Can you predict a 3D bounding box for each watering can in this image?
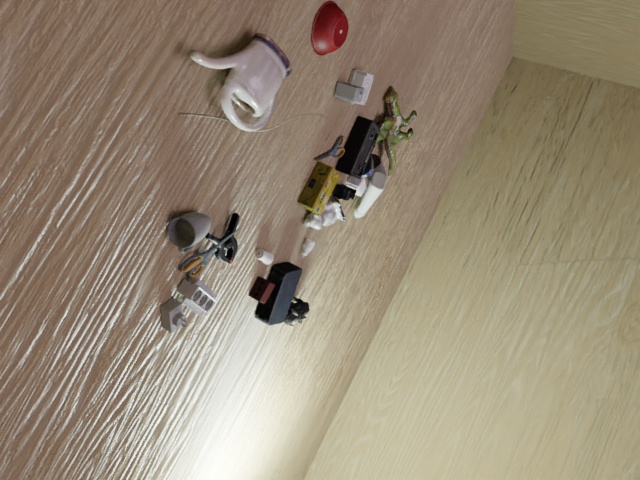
[{"bbox_3d":[-0.178,-0.409,1.255,0.226,0.104,0.342,-61,157,-11],"label":"watering can"}]

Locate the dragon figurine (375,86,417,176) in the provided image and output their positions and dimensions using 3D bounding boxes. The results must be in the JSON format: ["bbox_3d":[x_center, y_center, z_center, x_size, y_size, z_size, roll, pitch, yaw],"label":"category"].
[{"bbox_3d":[0.292,-0.457,2.230,0.244,0.123,0.404,-13,120,-46],"label":"dragon figurine"}]

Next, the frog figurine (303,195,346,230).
[{"bbox_3d":[0.006,-0.099,1.977,0.160,0.125,0.135,-22,155,-6],"label":"frog figurine"}]
